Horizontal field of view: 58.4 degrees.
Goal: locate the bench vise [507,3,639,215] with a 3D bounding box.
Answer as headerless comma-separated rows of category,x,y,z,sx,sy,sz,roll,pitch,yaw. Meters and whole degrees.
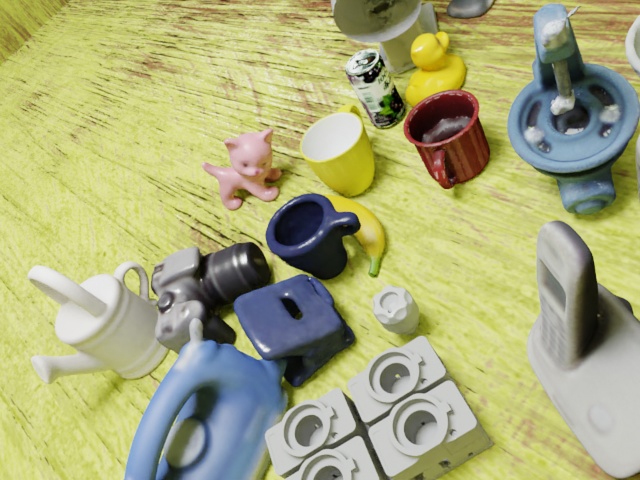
bench vise,0.234,-0.157,0.582,0.121,0.220,0.207,-27,45,12

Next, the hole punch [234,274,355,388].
hole punch,-0.030,0.089,0.644,0.101,0.091,0.108,-39,44,-1

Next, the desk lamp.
desk lamp,0.094,-0.350,0.838,0.117,0.214,0.203,-17,48,21

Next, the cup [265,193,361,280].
cup,0.006,0.002,0.689,0.117,0.095,0.091,-9,51,27

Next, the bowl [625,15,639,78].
bowl,0.417,-0.197,0.602,0.167,0.075,0.167,-18,47,20

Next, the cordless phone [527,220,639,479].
cordless phone,0.208,0.080,0.428,0.094,0.186,0.147,-33,44,6

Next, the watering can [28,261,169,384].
watering can,-0.288,0.100,0.727,0.100,0.195,0.173,-10,50,26

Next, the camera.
camera,-0.139,0.060,0.731,0.136,0.101,0.143,-23,46,15

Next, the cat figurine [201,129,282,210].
cat figurine,-0.114,-0.112,0.846,0.127,0.118,0.067,-13,49,24

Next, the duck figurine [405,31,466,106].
duck figurine,0.153,-0.245,0.806,0.077,0.086,0.105,28,73,44

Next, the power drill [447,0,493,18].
power drill,0.205,-0.445,0.849,0.075,0.209,0.230,21,68,42

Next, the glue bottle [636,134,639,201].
glue bottle,0.299,-0.067,0.500,0.037,0.174,0.078,-12,49,25

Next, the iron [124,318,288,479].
iron,-0.137,0.211,0.575,0.118,0.142,0.258,4,57,35
